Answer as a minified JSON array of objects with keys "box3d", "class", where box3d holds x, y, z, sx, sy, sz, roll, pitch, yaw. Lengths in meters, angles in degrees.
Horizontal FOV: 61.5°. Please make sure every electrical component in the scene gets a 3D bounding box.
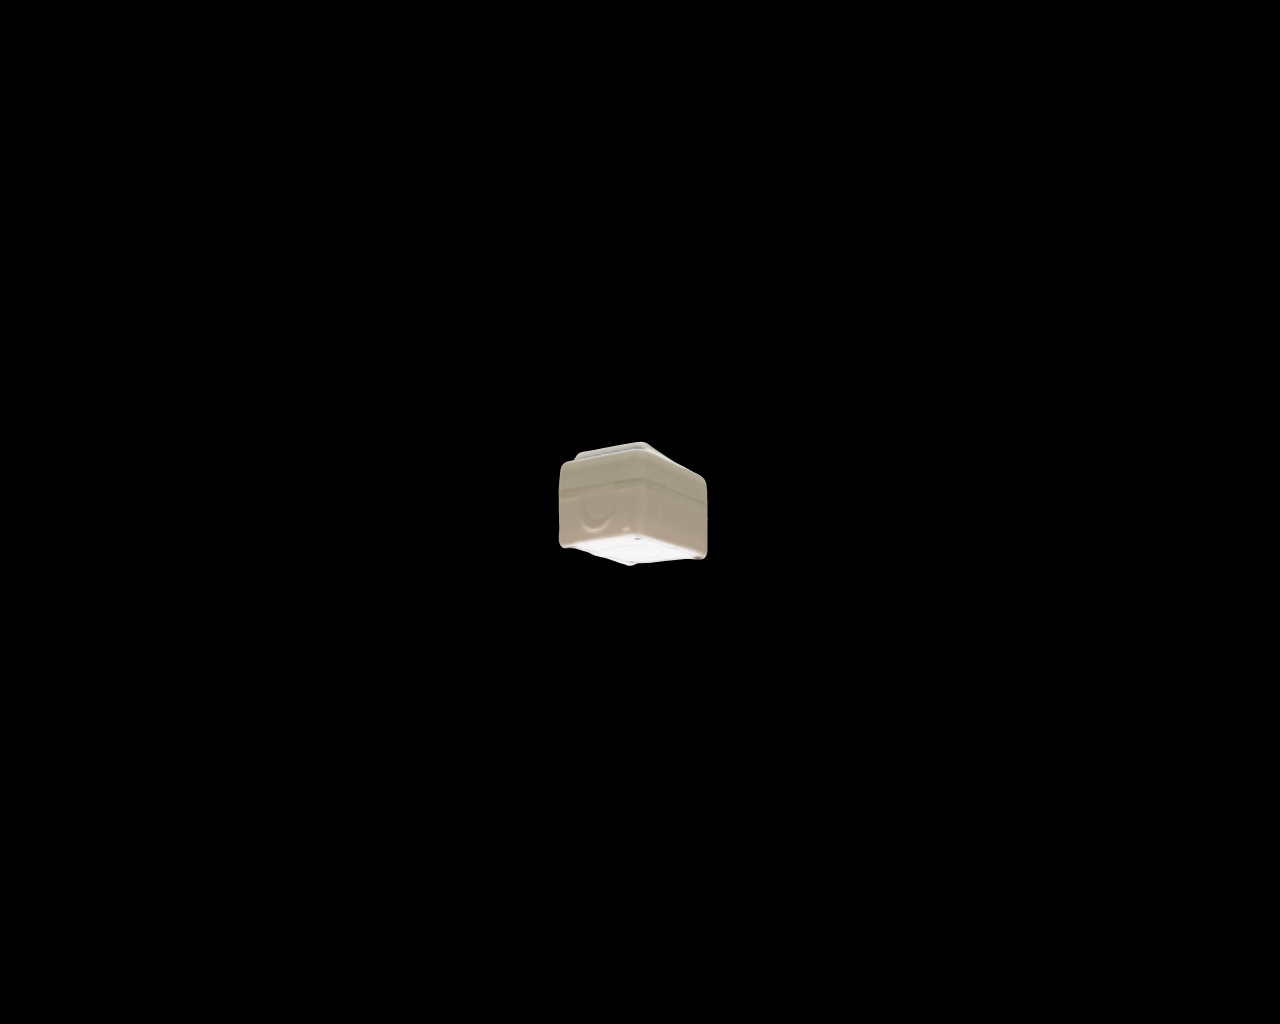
[{"box3d":[0.001,-0.003,0.650,0.061,0.061,0.096,-8,-16,31],"class":"electrical component"}]
